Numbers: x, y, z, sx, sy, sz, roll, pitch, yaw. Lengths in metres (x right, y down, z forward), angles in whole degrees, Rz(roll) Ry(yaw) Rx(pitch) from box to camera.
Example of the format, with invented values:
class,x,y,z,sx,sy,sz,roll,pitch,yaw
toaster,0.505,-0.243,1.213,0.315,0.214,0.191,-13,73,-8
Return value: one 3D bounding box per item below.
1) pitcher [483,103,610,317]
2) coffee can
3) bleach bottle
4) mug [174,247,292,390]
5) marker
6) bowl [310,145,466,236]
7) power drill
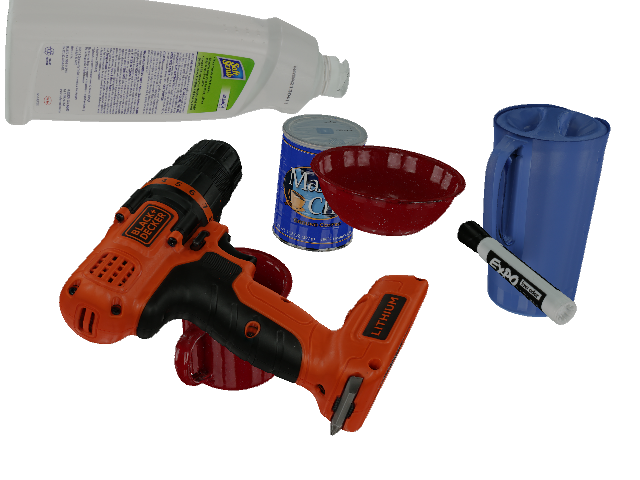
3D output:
class,x,y,z,sx,sy,sz,roll,pitch,yaw
pitcher,0.257,-0.032,1.277,0.149,0.243,0.145,1,25,-1
coffee can,-0.002,-0.071,1.311,0.102,0.140,0.103,6,27,-3
bleach bottle,-0.104,-0.127,0.799,0.250,0.068,0.103,4,-41,-14
mug,-0.075,0.070,0.841,0.093,0.081,0.117,18,38,23
marker,0.136,0.020,0.758,0.020,0.020,0.121,0,29,-32
bowl,0.067,-0.047,1.110,0.162,0.055,0.162,6,23,-3
power drill,-0.035,0.021,0.638,0.188,0.057,0.184,23,42,8
